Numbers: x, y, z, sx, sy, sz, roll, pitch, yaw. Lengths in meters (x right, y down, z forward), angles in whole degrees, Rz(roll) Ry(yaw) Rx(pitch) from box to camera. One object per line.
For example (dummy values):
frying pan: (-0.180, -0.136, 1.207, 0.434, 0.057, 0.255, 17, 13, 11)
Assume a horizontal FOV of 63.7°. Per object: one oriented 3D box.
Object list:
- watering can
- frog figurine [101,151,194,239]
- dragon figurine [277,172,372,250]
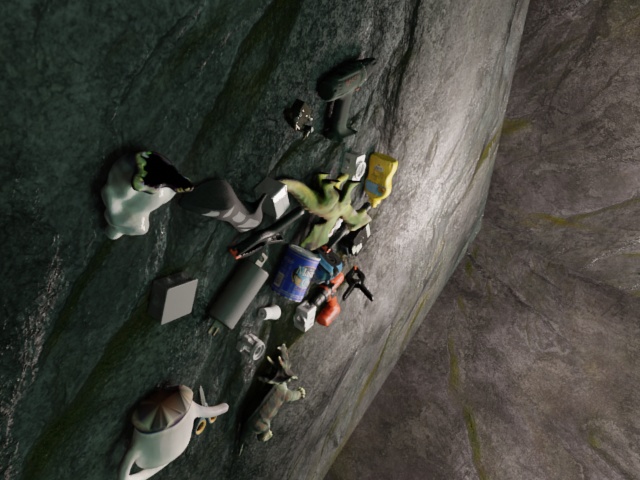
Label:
watering can: (-0.356, 0.454, 1.288, 0.352, 0.105, 0.220, -31, 139, -49)
frog figurine: (-0.322, -0.078, 0.904, 0.157, 0.123, 0.139, -36, -179, 32)
dragon figurine: (0.005, -0.075, 1.483, 0.412, 0.123, 0.239, -7, 117, -42)
